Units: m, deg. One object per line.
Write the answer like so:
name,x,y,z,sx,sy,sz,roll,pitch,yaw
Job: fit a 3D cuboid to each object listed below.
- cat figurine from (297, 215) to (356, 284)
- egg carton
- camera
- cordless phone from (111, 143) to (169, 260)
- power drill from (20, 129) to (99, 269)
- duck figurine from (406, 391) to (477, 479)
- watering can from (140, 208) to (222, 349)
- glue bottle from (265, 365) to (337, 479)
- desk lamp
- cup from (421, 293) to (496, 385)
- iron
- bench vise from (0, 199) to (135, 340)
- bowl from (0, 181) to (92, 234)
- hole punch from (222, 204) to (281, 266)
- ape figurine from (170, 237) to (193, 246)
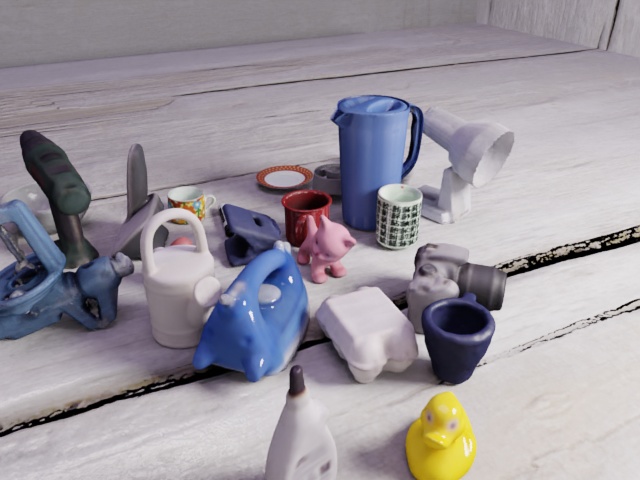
cat figurine,0.009,0.003,0.954,0.067,0.118,0.127,-14,32,-23
egg carton,0.064,0.125,0.786,0.107,0.069,0.150,-13,32,-21
camera,0.206,0.067,0.856,0.136,0.101,0.143,8,31,15
cordless phone,-0.329,-0.067,1.013,0.094,0.185,0.147,-5,30,-8
power drill,-0.452,-0.066,0.991,0.076,0.208,0.228,-23,36,-34
duck figurine,0.135,0.204,0.629,0.077,0.086,0.105,13,32,22
watering can,-0.191,0.048,0.799,0.172,0.194,0.101,16,33,26
glue bottle,-0.019,0.191,0.565,0.078,0.173,0.037,-22,36,-33
desk lamp,0.259,-0.143,1.112,0.118,0.214,0.202,-26,38,-37
cup,0.179,0.130,0.750,0.091,0.095,0.118,12,32,22
iron,-0.078,0.075,0.803,0.118,0.141,0.259,9,31,17
bench vise,-0.384,0.028,0.812,0.208,0.220,0.121,-20,35,-31
bowl,-0.524,-0.058,1.114,0.167,0.075,0.167,0,29,0
hole punch,-0.121,-0.017,1.019,0.101,0.091,0.108,-9,31,-15
ape figurine,-0.220,0.037,0.923,0.076,0.092,0.077,-19,34,-30
